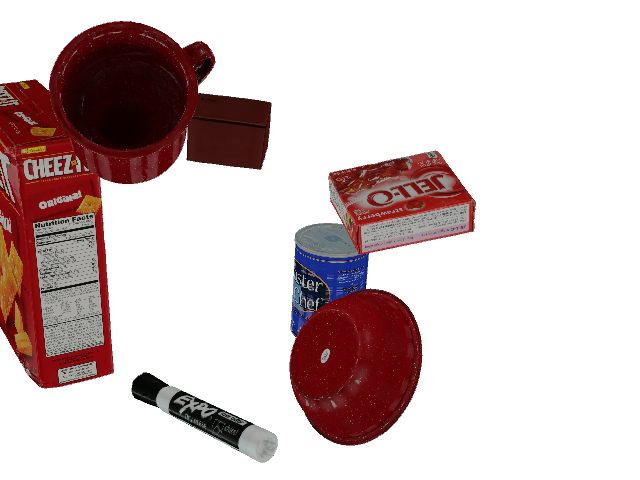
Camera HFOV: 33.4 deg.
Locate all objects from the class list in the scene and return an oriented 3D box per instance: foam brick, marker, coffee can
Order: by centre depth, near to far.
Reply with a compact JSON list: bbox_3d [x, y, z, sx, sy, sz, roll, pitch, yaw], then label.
[{"bbox_3d":[-0.076,0.108,0.665,0.121,0.020,0.020,17,11,39],"label":"marker"},{"bbox_3d":[-0.090,-0.109,1.065,0.078,0.051,0.053,8,34,2],"label":"foam brick"},{"bbox_3d":[0.013,0.060,1.460,0.103,0.140,0.103,3,23,-1],"label":"coffee can"}]

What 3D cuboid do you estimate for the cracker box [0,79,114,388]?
[{"bbox_3d":[-0.237,-0.008,0.890,0.072,0.214,0.164,-13,28,-27],"label":"cracker box"}]

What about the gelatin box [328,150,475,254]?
[{"bbox_3d":[0.058,-0.029,0.770,0.089,0.030,0.073,-12,36,-10],"label":"gelatin box"}]

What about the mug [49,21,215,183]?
[{"bbox_3d":[-0.120,-0.094,0.715,0.117,0.093,0.081,-39,-6,-15],"label":"mug"}]

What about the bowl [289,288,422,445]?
[{"bbox_3d":[0.021,0.119,1.059,0.162,0.162,0.055,0,-17,45],"label":"bowl"}]
